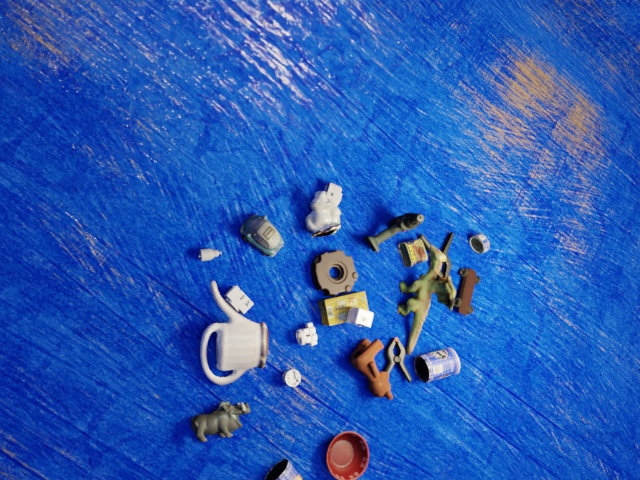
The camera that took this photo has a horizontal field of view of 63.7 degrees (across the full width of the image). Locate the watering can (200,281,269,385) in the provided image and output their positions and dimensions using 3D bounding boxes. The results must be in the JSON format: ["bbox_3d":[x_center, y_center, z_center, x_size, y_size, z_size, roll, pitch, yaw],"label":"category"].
[{"bbox_3d":[-0.276,0.306,1.691,0.224,0.104,0.346,2,95,-20],"label":"watering can"}]

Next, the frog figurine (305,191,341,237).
[{"bbox_3d":[0.006,-0.096,1.906,0.122,0.136,0.161,16,54,-63],"label":"frog figurine"}]

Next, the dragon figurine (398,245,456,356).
[{"bbox_3d":[0.411,0.225,1.929,0.122,0.240,0.416,12,73,-24],"label":"dragon figurine"}]
